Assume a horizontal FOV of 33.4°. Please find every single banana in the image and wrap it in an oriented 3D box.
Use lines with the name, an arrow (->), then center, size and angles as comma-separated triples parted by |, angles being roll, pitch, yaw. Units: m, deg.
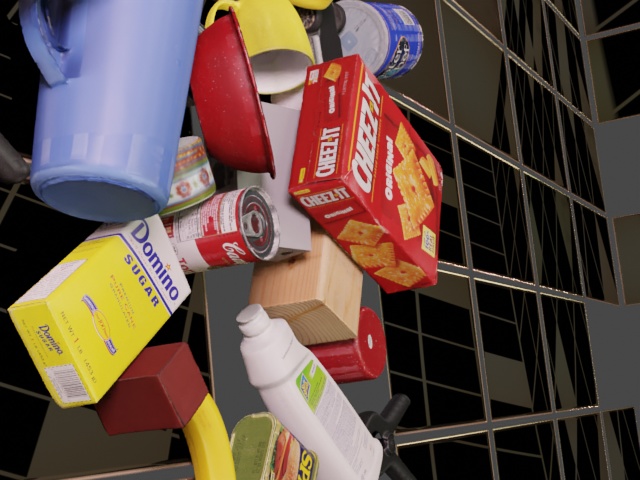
banana -> -0.108, 0.195, 0.956 | 0.069, 0.037, 0.198 | -27, 105, -44

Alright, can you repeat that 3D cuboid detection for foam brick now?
foam brick -> -0.140, 0.121, 0.866 | 0.051, 0.078, 0.053 | -51, 126, -55

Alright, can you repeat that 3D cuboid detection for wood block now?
wood block -> -0.008, 0.001, 1.162 | 0.090, 0.091, 0.206 | 47, 41, -46

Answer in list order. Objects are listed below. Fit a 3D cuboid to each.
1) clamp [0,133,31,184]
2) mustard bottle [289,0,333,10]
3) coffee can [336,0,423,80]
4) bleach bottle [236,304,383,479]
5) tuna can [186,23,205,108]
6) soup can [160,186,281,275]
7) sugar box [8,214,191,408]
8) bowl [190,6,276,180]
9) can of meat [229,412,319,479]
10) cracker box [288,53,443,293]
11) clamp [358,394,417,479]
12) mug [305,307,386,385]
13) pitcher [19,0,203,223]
clamp -> -0.278, -0.139, 0.729 | 0.209, 0.036, 0.164 | 25, 54, -59
mustard bottle -> -0.025, -0.361, 1.274 | 0.096, 0.058, 0.191 | 20, 46, -22
coffee can -> 0.064, -0.259, 1.390 | 0.140, 0.103, 0.103 | -22, 100, -64
bleach bottle -> -0.016, 0.166, 1.120 | 0.250, 0.068, 0.102 | 62, 25, -26
tuna can -> -0.132, -0.173, 1.041 | 0.086, 0.034, 0.086 | 33, 51, -56
soup can -> -0.097, -0.007, 0.972 | 0.068, 0.102, 0.068 | 33, 52, -56
sugar box -> -0.171, 0.048, 0.866 | 0.176, 0.048, 0.093 | -54, 128, -55
bowl -> -0.086, -0.127, 0.970 | 0.162, 0.055, 0.162 | 166, -90, -86
can of meat -> -0.050, 0.229, 1.033 | 0.084, 0.058, 0.102 | 52, 36, -39
cracker box -> 0.057, -0.066, 1.131 | 0.213, 0.072, 0.164 | 46, 41, -45
clamp -> 0.076, 0.257, 1.296 | 0.171, 0.039, 0.120 | -3, 78, -60
mug -> 0.027, 0.115, 1.199 | 0.117, 0.082, 0.093 | -44, 120, -59
pitcher -> -0.170, -0.146, 0.858 | 0.145, 0.149, 0.243 | 128, -33, -66
